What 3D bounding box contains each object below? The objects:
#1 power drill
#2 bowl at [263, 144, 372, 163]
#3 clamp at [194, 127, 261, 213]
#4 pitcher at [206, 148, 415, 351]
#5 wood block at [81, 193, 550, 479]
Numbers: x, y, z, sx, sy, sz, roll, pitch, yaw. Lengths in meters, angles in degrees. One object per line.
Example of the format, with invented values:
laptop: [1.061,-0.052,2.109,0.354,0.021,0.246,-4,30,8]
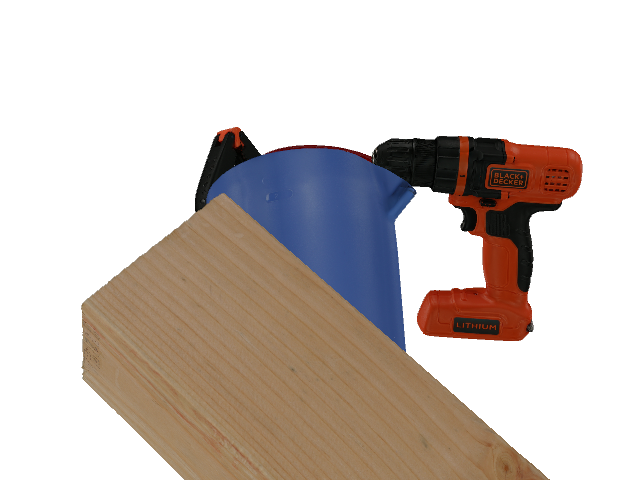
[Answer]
power drill: [0.133,-0.003,0.965,0.184,0.188,0.057,5,26,2]
bowl: [0.002,-0.054,1.215,0.162,0.055,0.162,5,27,-3]
clamp: [-0.060,0.000,0.997,0.164,0.210,0.036,-5,0,-39]
pitcher: [-0.014,0.074,0.708,0.144,0.243,0.149,6,-28,-22]
wood block: [-0.007,0.089,0.492,0.090,0.206,0.090,-41,-16,-29]
